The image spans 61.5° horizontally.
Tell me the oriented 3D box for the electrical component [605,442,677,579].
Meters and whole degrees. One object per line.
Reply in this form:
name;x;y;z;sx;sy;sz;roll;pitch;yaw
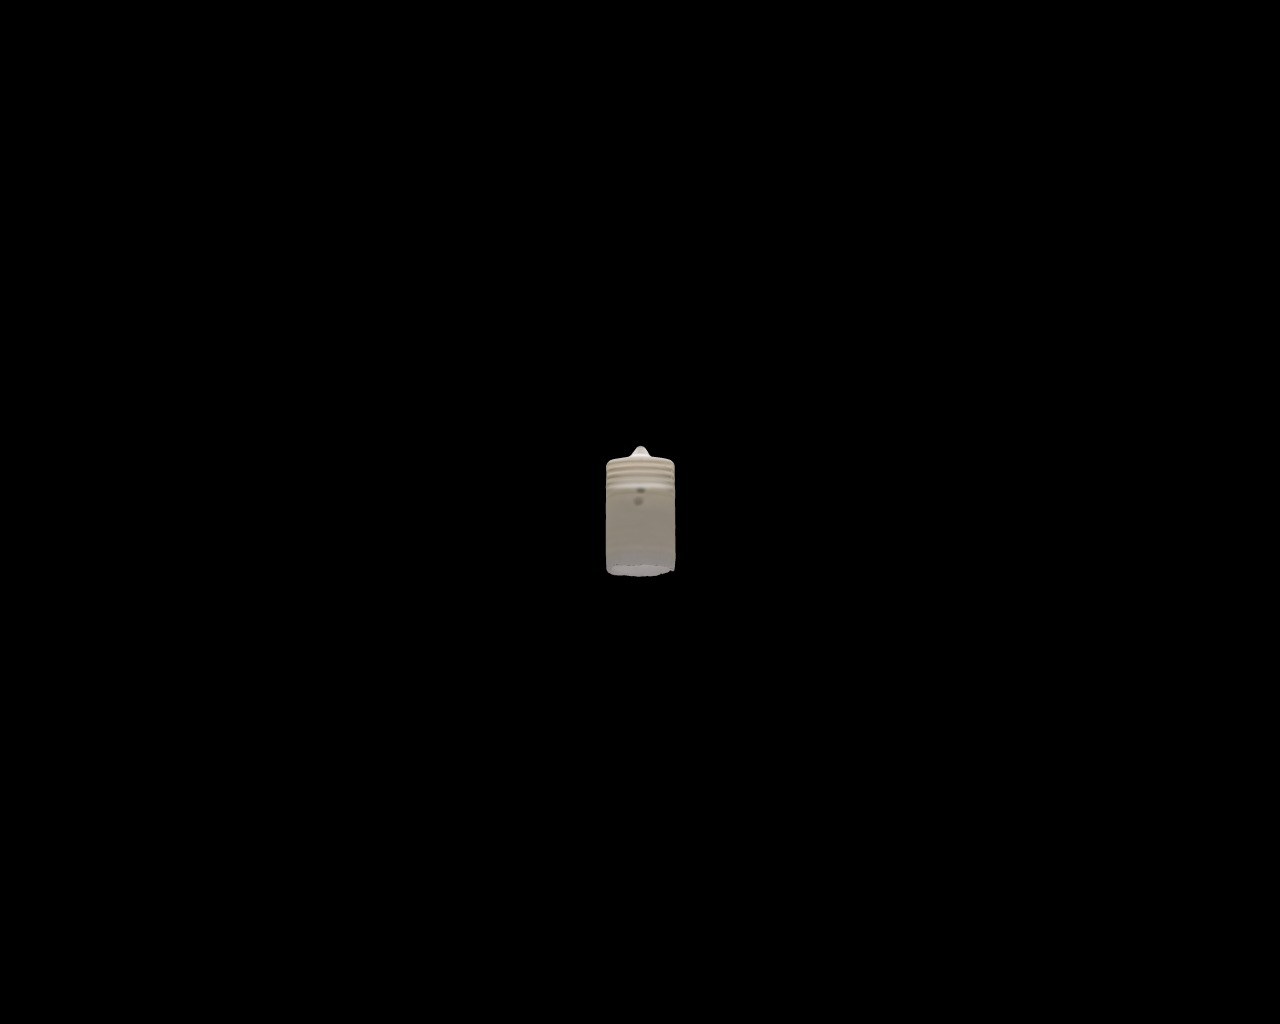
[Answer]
electrical component;0.001;-0.003;0.650;0.043;0.081;0.043;0;-13;0
